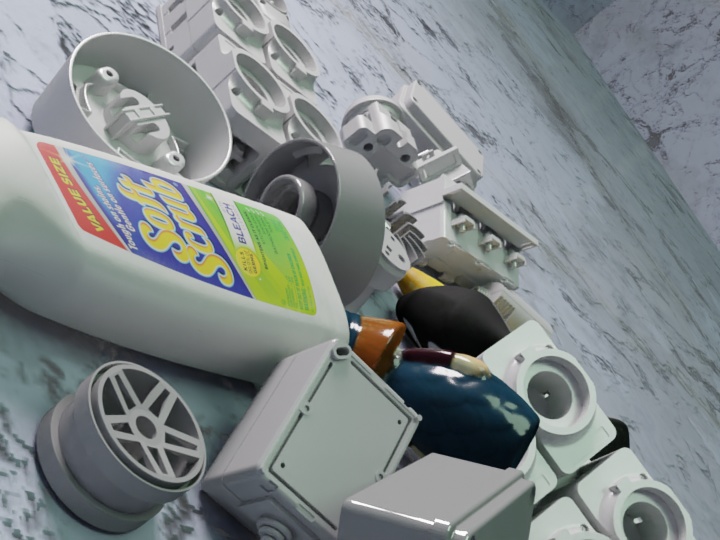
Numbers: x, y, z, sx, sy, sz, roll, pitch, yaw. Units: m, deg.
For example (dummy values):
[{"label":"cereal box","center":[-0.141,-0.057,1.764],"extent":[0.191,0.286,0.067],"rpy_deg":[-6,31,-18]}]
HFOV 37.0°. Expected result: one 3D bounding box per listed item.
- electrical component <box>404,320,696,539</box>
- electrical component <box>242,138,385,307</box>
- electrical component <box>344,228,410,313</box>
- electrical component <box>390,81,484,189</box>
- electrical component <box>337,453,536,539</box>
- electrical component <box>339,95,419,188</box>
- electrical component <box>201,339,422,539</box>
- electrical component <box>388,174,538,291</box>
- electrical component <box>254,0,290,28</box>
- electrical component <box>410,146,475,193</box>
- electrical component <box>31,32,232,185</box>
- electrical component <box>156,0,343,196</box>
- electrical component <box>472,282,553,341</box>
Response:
[{"label":"electrical component","center":[0.117,0.136,0.661],"extent":[0.105,0.060,0.186],"rpy_deg":[-31,81,-28]},{"label":"electrical component","center":[-0.028,-0.030,0.665],"extent":[0.064,0.099,0.099],"rpy_deg":[19,38,-45]},{"label":"electrical component","center":[0.000,0.000,0.725],"extent":[0.045,0.055,0.045],"rpy_deg":[43,23,-23]},{"label":"electrical component","center":[0.066,-0.122,1.055],"extent":[0.113,0.057,0.078],"rpy_deg":[46,22,-14]},{"label":"electrical component","center":[0.031,0.146,0.475],"extent":[0.109,0.056,0.108],"rpy_deg":[-5,103,-65]},{"label":"electrical component","center":[0.015,-0.115,0.940],"extent":[0.078,0.058,0.057],"rpy_deg":[35,29,-37]},{"label":"electrical component","center":[-0.027,0.090,0.502],"extent":[0.061,0.061,0.096],"rpy_deg":[45,51,-17]},{"label":"electrical component","center":[0.090,-0.024,0.934],"extent":[0.121,0.079,0.063],"rpy_deg":[31,51,-43]},{"label":"electrical component","center":[-0.102,-0.223,0.894],"extent":[0.079,0.044,0.077],"rpy_deg":[23,35,-50]},{"label":"electrical component","center":[0.075,-0.076,0.988],"extent":[0.063,0.042,0.081],"rpy_deg":[53,-14,54]},{"label":"electrical component","center":[-0.124,-0.077,0.583],"extent":[0.099,0.064,0.099],"rpy_deg":[42,23,-22]},{"label":"electrical component","center":[-0.078,-0.128,0.764],"extent":[0.105,0.060,0.186],"rpy_deg":[34,27,-38]},{"label":"electrical component","center":[0.125,0.040,0.932],"extent":[0.081,0.043,0.043],"rpy_deg":[40,24,-27]}]
